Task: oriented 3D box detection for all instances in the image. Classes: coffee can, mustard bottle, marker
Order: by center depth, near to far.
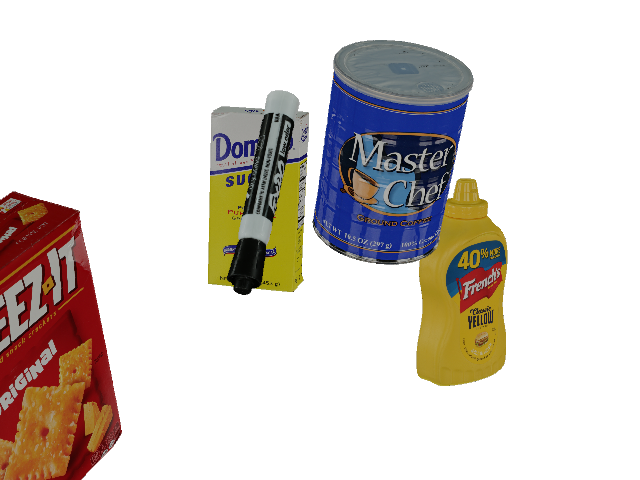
[{"bbox_3d":[-0.031,-0.027,0.586,0.020,0.121,0.020,9,-24,4],"label":"marker"},{"bbox_3d":[0.052,-0.068,0.811,0.102,0.140,0.103,6,32,-4],"label":"coffee can"},{"bbox_3d":[0.136,0.036,1.014,0.096,0.192,0.058,-10,16,-34],"label":"mustard bottle"}]

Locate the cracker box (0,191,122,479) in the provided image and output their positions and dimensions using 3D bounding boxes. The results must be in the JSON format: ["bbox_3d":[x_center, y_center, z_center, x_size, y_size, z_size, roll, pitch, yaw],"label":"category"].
[{"bbox_3d":[-0.222,0.100,0.744,0.072,0.214,0.164,14,36,23],"label":"cracker box"}]

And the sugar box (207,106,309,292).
[{"bbox_3d":[-0.062,-0.041,1.059,0.093,0.176,0.048,4,16,10],"label":"sugar box"}]
